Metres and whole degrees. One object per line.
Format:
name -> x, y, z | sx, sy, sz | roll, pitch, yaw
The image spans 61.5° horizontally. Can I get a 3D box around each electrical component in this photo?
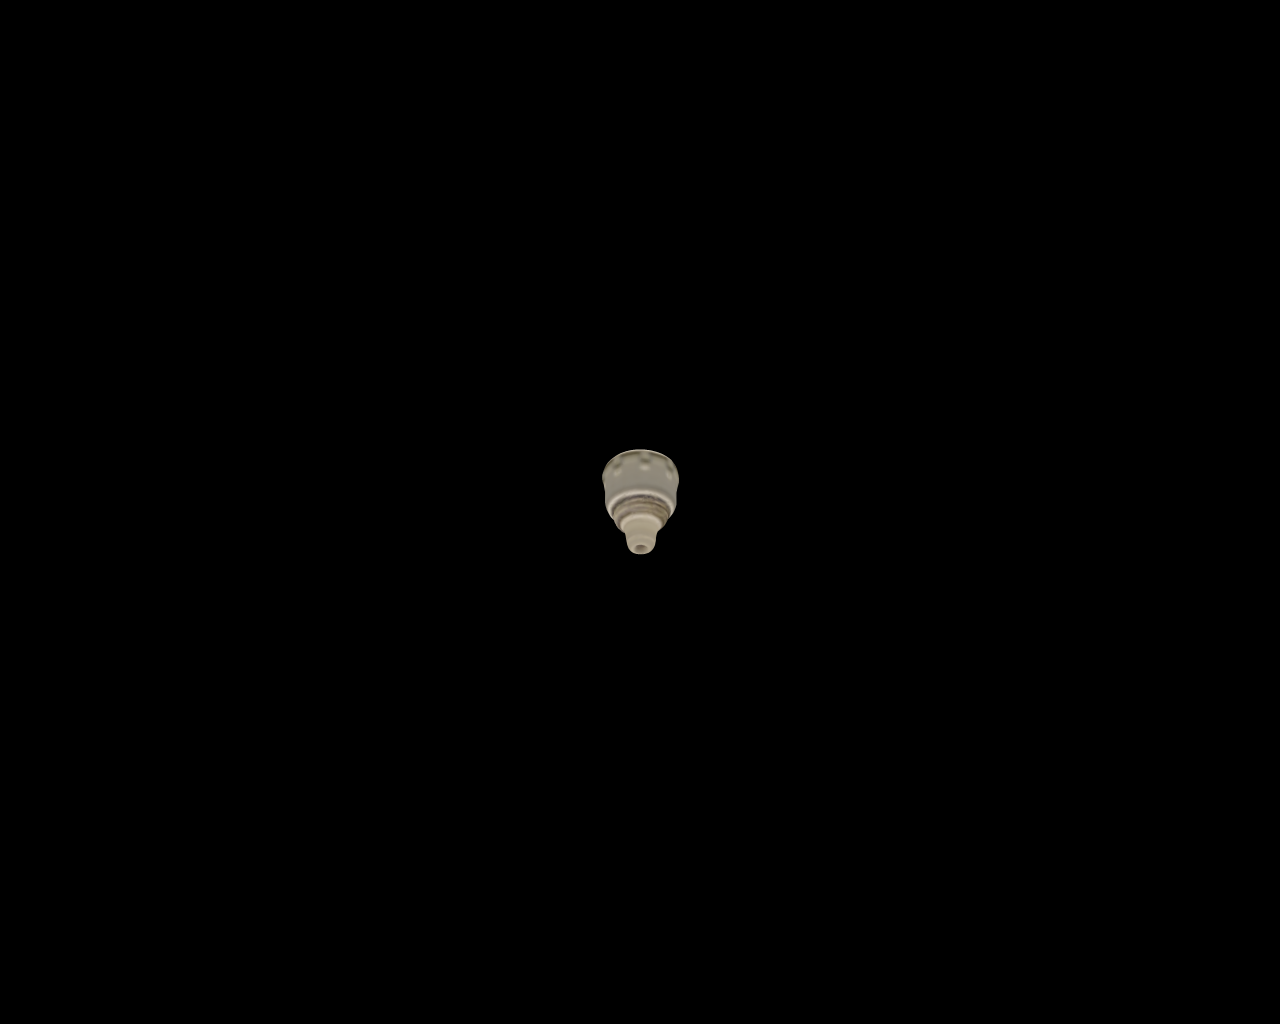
electrical component -> 0.001, -0.003, 0.650 | 0.048, 0.062, 0.048 | 0, -34, 0
